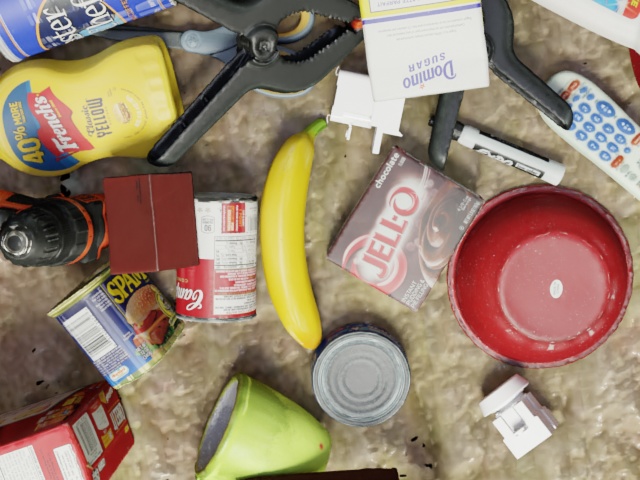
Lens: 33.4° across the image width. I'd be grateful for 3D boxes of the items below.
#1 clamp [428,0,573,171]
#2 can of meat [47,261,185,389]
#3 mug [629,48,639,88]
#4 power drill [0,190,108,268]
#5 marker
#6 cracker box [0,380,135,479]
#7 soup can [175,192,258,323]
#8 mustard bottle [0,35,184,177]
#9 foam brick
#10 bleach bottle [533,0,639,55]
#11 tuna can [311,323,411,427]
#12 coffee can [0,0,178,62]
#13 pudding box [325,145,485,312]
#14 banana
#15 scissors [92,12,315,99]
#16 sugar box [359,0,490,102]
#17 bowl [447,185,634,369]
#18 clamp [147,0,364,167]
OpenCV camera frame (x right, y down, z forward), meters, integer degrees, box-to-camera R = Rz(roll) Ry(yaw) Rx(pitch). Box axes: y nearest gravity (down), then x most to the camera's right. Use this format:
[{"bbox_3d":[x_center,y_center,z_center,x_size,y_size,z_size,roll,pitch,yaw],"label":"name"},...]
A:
[{"bbox_3d":[0.118,-0.143,0.872,0.120,0.039,0.171,-26,84,-4],"label":"clamp"},{"bbox_3d":[-0.163,0.064,0.873,0.057,0.102,0.084,-34,99,18],"label":"can of meat"},{"bbox_3d":[0.297,-0.153,0.846,0.081,0.117,0.093,-10,129,6],"label":"mug"},{"bbox_3d":[-0.262,-0.018,0.832,0.188,0.184,0.057,11,96,8],"label":"power drill"},{"bbox_3d":[0.148,-0.078,0.898,0.121,0.020,0.020,23,96,-3],"label":"marker"},{"bbox_3d":[-0.270,0.190,0.857,0.213,0.164,0.072,-19,94,2],"label":"cracker box"},{"bbox_3d":[-0.085,0.013,0.884,0.068,0.068,0.102,1,96,0],"label":"soup can"},{"bbox_3d":[-0.211,-0.102,0.873,0.191,0.058,0.096,-11,119,2],"label":"mustard bottle"},{"bbox_3d":[-0.132,-0.014,0.841,0.053,0.051,0.078,-2,92,34],"label":"foam brick"},{"bbox_3d":[0.216,-0.213,0.811,0.251,0.068,0.102,34,95,20],"label":"bleach bottle"},{"bbox_3d":[0.035,0.116,0.914,0.086,0.034,0.086,0,97,0],"label":"tuna can"},{"bbox_3d":[-0.195,-0.211,0.840,0.140,0.103,0.103,-19,96,2],"label":"coffee can"},{"bbox_3d":[0.070,-0.010,0.896,0.090,0.039,0.113,30,96,-3],"label":"pudding box"},{"bbox_3d":[-0.020,-0.002,0.885,0.069,0.037,0.198,-3,100,-38],"label":"banana"},{"bbox_3d":[-0.092,-0.181,0.888,0.201,0.016,0.096,22,95,-3],"label":"scissors"},{"bbox_3d":[0.073,-0.199,0.808,0.093,0.048,0.176,-6,113,6],"label":"sugar box"},{"bbox_3d":[0.190,0.036,0.894,0.162,0.055,0.162,0,97,0],"label":"bowl"},{"bbox_3d":[-0.056,-0.163,0.832,0.209,0.036,0.164,-22,122,-17],"label":"clamp"}]
